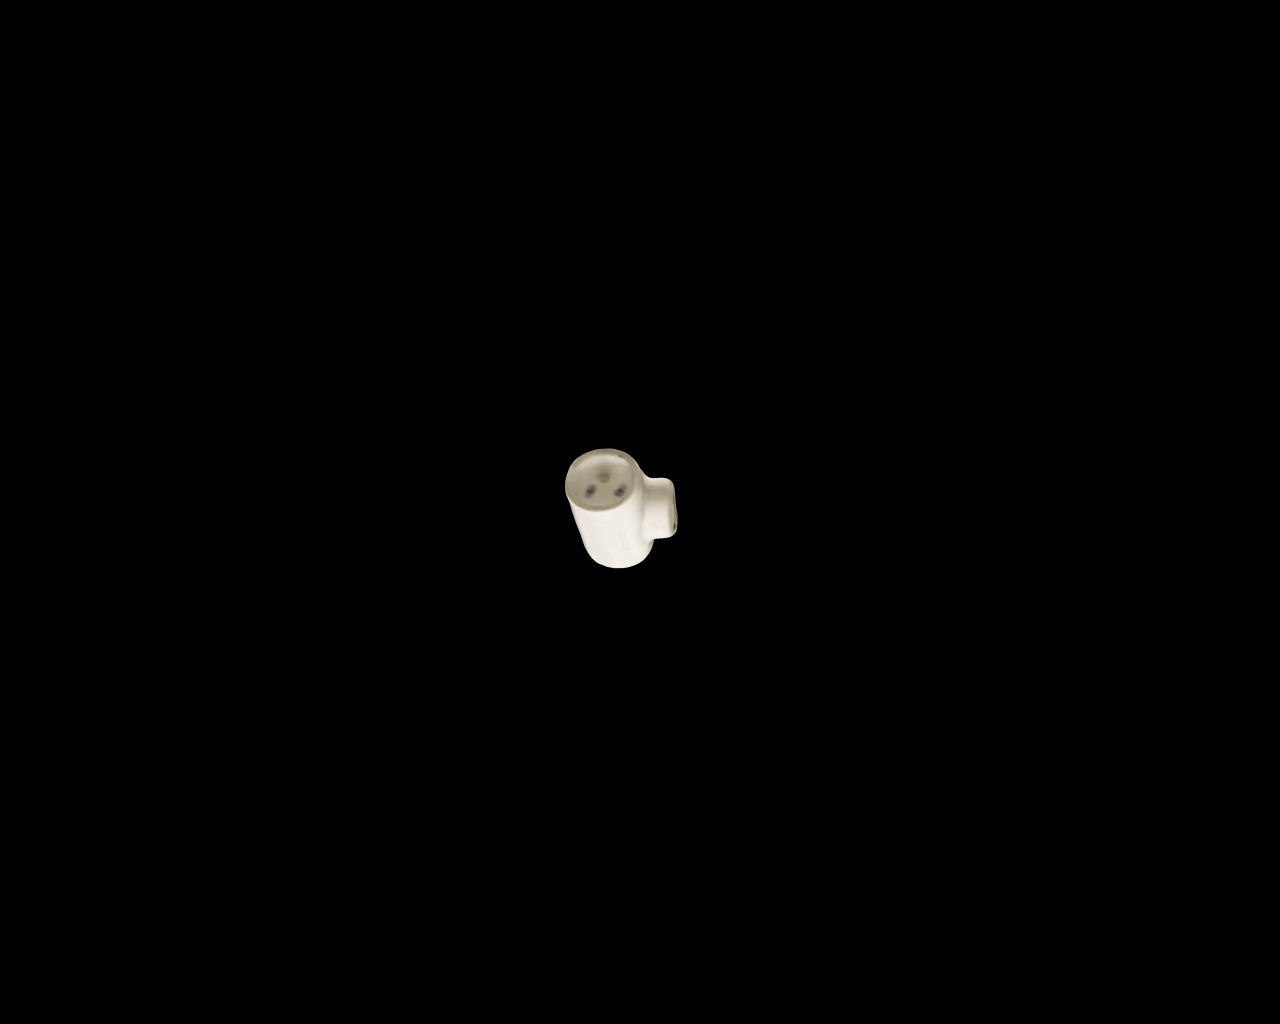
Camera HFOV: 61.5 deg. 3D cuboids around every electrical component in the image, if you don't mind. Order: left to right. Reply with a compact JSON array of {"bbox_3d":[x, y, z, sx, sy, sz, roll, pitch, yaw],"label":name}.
[{"bbox_3d":[0.001,-0.003,0.650,0.079,0.043,0.077,-4,-29,7],"label":"electrical component"}]
